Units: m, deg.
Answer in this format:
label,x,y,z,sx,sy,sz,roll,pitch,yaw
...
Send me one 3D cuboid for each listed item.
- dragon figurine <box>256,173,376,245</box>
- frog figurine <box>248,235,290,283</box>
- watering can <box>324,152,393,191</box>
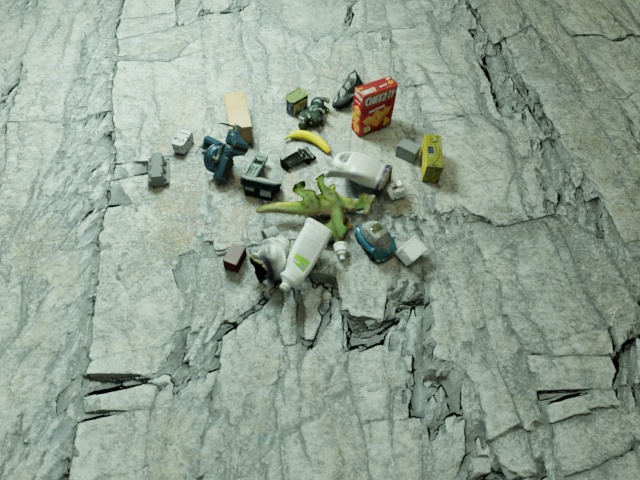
label,x,y,z,sx,sy,sz,roll,pitch,yaw
dragon figurine,0.006,-0.091,1.818,0.413,0.120,0.246,-25,68,-15
frog figurine,-0.143,0.053,1.699,0.162,0.121,0.137,-37,98,-34
watering can,0.146,-0.246,1.874,0.225,0.102,0.353,24,28,8
